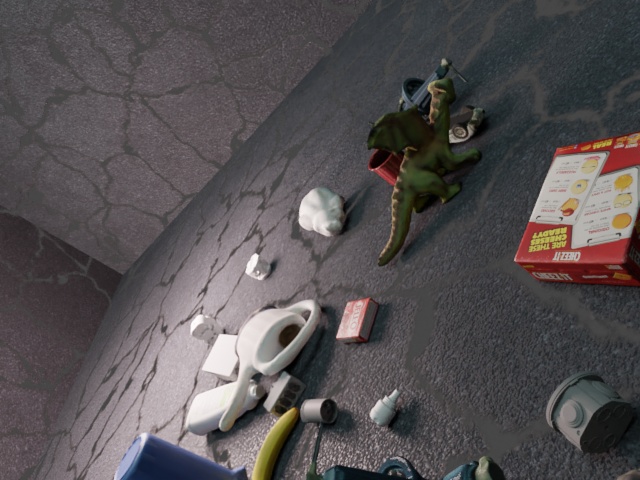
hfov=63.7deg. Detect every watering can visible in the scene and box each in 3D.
[{"bbox_3d":[-0.137,0.264,1.192,0.352,0.103,0.224,-47,21,-22],"label":"watering can"}]

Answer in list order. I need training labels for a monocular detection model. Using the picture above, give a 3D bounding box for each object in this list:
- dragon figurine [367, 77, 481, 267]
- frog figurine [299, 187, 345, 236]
[{"bbox_3d":[0.182,-0.162,1.073,0.413,0.240,0.123,-55,28,-8],"label":"dragon figurine"},{"bbox_3d":[0.004,-0.071,1.406,0.136,0.121,0.162,-25,20,14],"label":"frog figurine"}]
